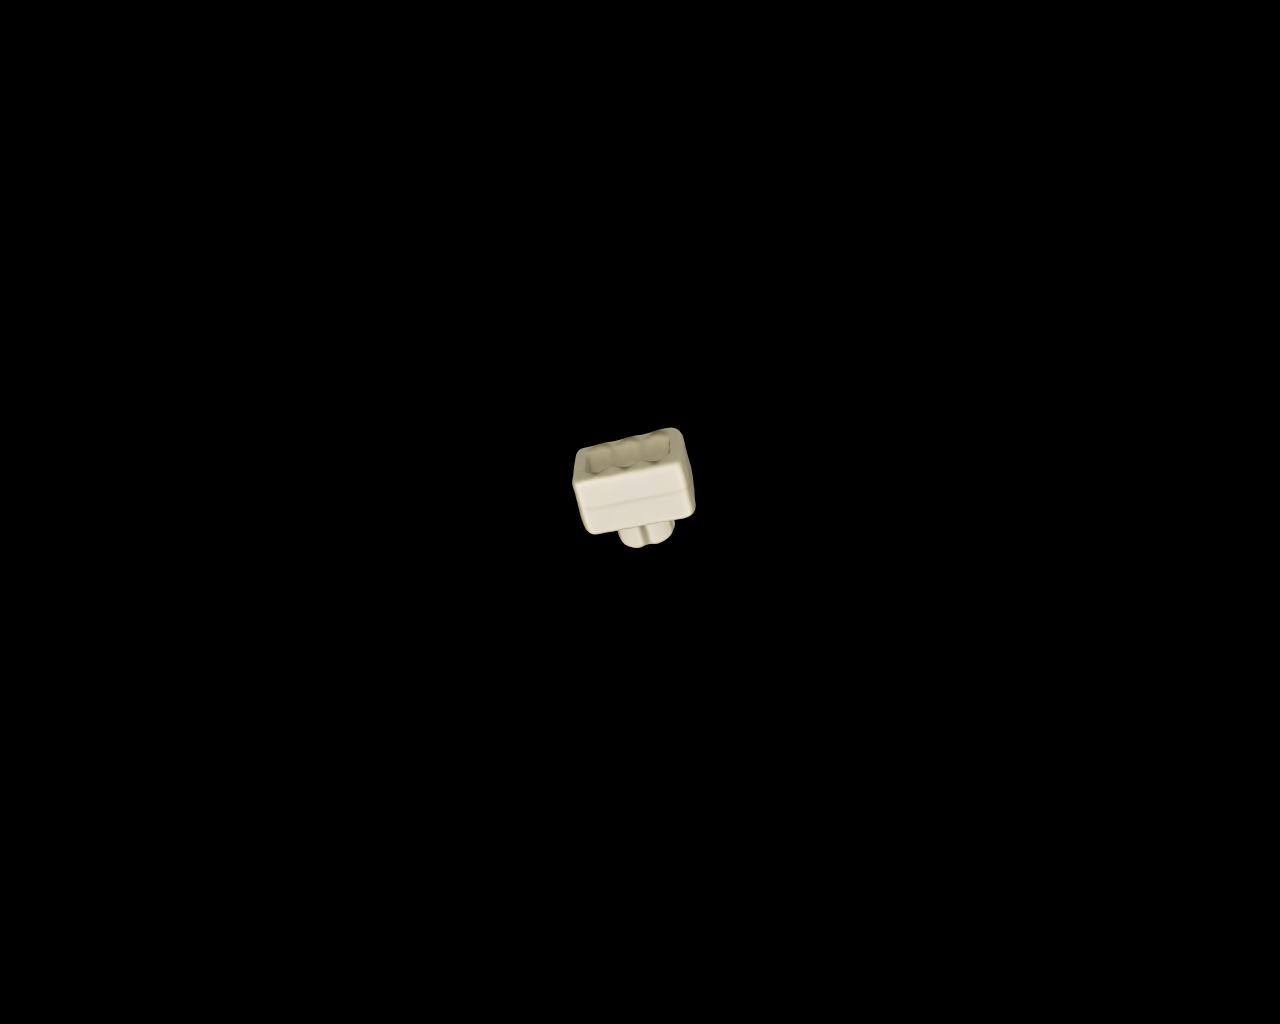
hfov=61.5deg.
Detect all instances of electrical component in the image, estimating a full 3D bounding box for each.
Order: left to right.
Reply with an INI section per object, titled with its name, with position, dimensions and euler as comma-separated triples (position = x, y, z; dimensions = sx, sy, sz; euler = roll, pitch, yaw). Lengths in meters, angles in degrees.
[electrical component]
position = 0.001, -0.003, 0.650
dimensions = 0.066, 0.076, 0.047
euler = -11, 30, 7
